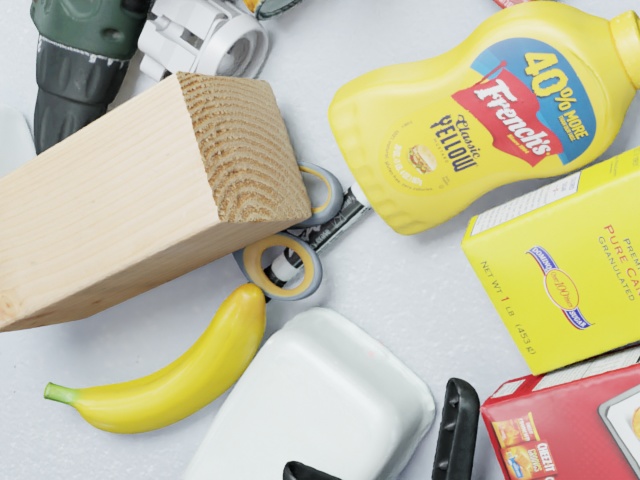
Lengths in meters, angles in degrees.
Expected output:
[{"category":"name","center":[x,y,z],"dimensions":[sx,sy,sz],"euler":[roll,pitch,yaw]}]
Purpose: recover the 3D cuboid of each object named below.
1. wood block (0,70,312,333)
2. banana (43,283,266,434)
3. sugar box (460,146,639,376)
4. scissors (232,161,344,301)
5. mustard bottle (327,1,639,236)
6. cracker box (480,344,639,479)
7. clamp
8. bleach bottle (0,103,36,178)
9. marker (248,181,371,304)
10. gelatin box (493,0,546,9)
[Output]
[{"category":"wood block","center":[-0.119,-0.018,0.661],"dimensions":[0.206,0.090,0.091],"euler":[-24,80,33]},{"category":"banana","center":[-0.097,0.090,0.710],"dimensions":[0.198,0.069,0.037],"euler":[-28,44,28]},{"category":"sugar box","center":[0.175,0.000,0.567],"dimensions":[0.176,0.048,0.093],"euler":[-24,105,29]},{"category":"scissors","center":[-0.071,-0.002,0.694],"dimensions":[0.202,0.016,0.096],"euler":[-9,86,32]},{"category":"mustard bottle","center":[0.106,-0.075,0.584],"dimensions":[0.192,0.058,0.096],"euler":[-22,112,25]},{"category":"cracker box","center":[0.216,0.130,0.567],"dimensions":[0.214,0.072,0.164],"euler":[-20,91,25]},{"category":"clamp","center":[0.071,0.159,0.627],"dimensions":[0.120,0.039,0.171],"euler":[-33,117,12]},{"category":"bleach bottle","center":[-0.323,-0.033,0.794],"dimensions":[0.251,0.068,0.102],"euler":[-8,96,28]},{"category":"marker","center":[-0.004,0.001,0.675],"dimensions":[0.121,0.020,0.020],"euler":[-43,80,25]},{"category":"gelatin box","center":[0.102,-0.176,0.588],"dimensions":[0.089,0.030,0.073],"euler":[43,113,12]}]
